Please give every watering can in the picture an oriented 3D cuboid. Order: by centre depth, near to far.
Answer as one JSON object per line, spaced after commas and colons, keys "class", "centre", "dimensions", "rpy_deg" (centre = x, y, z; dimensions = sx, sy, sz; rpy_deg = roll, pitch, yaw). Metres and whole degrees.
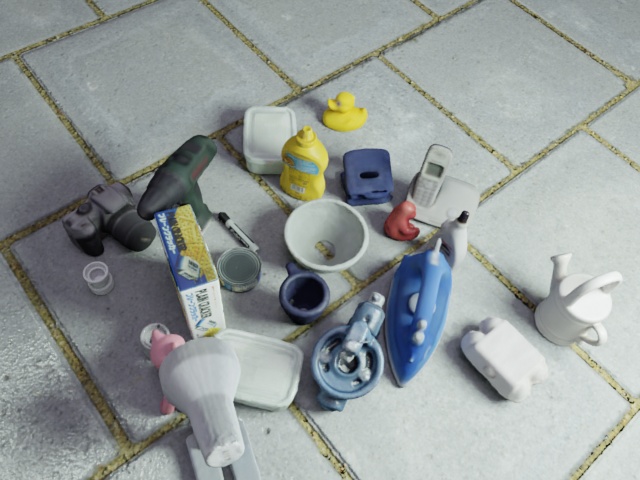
{"class": "watering can", "centre": [0.472, 0.105, 1.048], "dimensions": [0.101, 0.194, 0.172], "rpy_deg": [-33, 66, -23]}

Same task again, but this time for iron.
{"class": "iron", "centre": [0.184, 0.126, 1.038], "dimensions": [0.118, 0.141, 0.258], "rpy_deg": [14, 58, 4]}

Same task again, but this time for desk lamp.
{"class": "desk lamp", "centre": [-0.158, 0.277, 0.867], "dimensions": [0.118, 0.213, 0.203], "rpy_deg": [-17, 61, -15]}

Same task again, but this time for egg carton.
{"class": "egg carton", "centre": [0.333, 0.216, 1.039], "dimensions": [0.107, 0.069, 0.150], "rpy_deg": [-34, 67, -23]}

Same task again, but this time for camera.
{"class": "camera", "centre": [-0.397, -0.032, 1.105], "dimensions": [0.136, 0.101, 0.143], "rpy_deg": [36, 61, 16]}

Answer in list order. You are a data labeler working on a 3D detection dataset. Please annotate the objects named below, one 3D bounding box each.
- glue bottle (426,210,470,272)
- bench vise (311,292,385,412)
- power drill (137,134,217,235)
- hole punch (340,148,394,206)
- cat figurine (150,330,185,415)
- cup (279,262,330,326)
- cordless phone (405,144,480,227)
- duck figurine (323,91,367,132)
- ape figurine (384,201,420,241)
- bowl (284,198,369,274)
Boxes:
{"class": "glue bottle", "centre": [0.257, -0.006, 1.110], "dimensions": [0.037, 0.173, 0.078], "rpy_deg": [-38, 68, -25]}
{"class": "bench vise", "centre": [0.051, 0.163, 0.955], "dimensions": [0.121, 0.220, 0.207], "rpy_deg": [8, 57, 0]}
{"class": "power drill", "centre": [-0.261, -0.079, 1.084], "dimensions": [0.075, 0.208, 0.230], "rpy_deg": [18, 58, 6]}
{"class": "hole punch", "centre": [0.103, -0.134, 1.224], "dimensions": [0.109, 0.091, 0.101], "rpy_deg": [-6, 59, -9]}
{"class": "cat figurine", "centre": [-0.245, 0.214, 0.954], "dimensions": [0.067, 0.118, 0.127], "rpy_deg": [-10, 59, -11]}
{"class": "cup", "centre": [-0.036, 0.107, 1.056], "dimensions": [0.092, 0.095, 0.117], "rpy_deg": [-21, 62, -17]}
{"class": "cordless phone", "centre": [0.260, -0.110, 1.168], "dimensions": [0.147, 0.185, 0.094], "rpy_deg": [16, 58, 5]}
{"class": "duck figurine", "centre": [0.061, -0.306, 1.331], "dimensions": [0.104, 0.086, 0.077], "rpy_deg": [1, 58, -5]}
{"class": "ape figurine", "centre": [0.172, -0.045, 1.174], "dimensions": [0.076, 0.092, 0.077], "rpy_deg": [-3, 58, -7]}
{"class": "bowl", "centre": [0.010, 0.004, 1.137], "dimensions": [0.167, 0.075, 0.167], "rpy_deg": [3, 58, -4]}
